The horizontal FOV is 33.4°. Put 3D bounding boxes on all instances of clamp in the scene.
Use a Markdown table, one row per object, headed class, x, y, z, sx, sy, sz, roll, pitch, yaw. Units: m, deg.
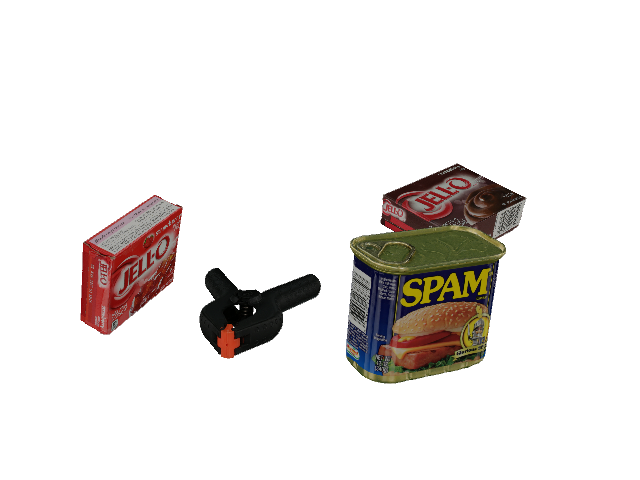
| class | x | y | z | sx | sy | sz | roll | pitch | yaw |
| --- | --- | --- | --- | --- | --- | --- | --- | --- | --- |
| clamp | -0.080 | 0.065 | 1.043 | 0.120 | 0.039 | 0.171 | 1 | 16 | 19 |

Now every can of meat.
| class | x | y | z | sx | sy | sz | roll | pitch | yaw |
| --- | --- | --- | --- | --- | --- | --- | --- | --- | --- |
| can of meat | 0.067 | 0.042 | 0.707 | 0.101 | 0.084 | 0.058 | -7 | 24 | -28 |

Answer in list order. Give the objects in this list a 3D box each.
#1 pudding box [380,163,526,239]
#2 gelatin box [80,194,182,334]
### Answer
| class | x | y | z | sx | sy | sz | roll | pitch | yaw |
| --- | --- | --- | --- | --- | --- | --- | --- | --- | --- |
| pudding box | 0.128 | -0.029 | 1.031 | 0.113 | 0.039 | 0.090 | -22 | 41 | -39 |
| gelatin box | -0.142 | 0.018 | 0.801 | 0.030 | 0.073 | 0.089 | 25 | 36 | 17 |
